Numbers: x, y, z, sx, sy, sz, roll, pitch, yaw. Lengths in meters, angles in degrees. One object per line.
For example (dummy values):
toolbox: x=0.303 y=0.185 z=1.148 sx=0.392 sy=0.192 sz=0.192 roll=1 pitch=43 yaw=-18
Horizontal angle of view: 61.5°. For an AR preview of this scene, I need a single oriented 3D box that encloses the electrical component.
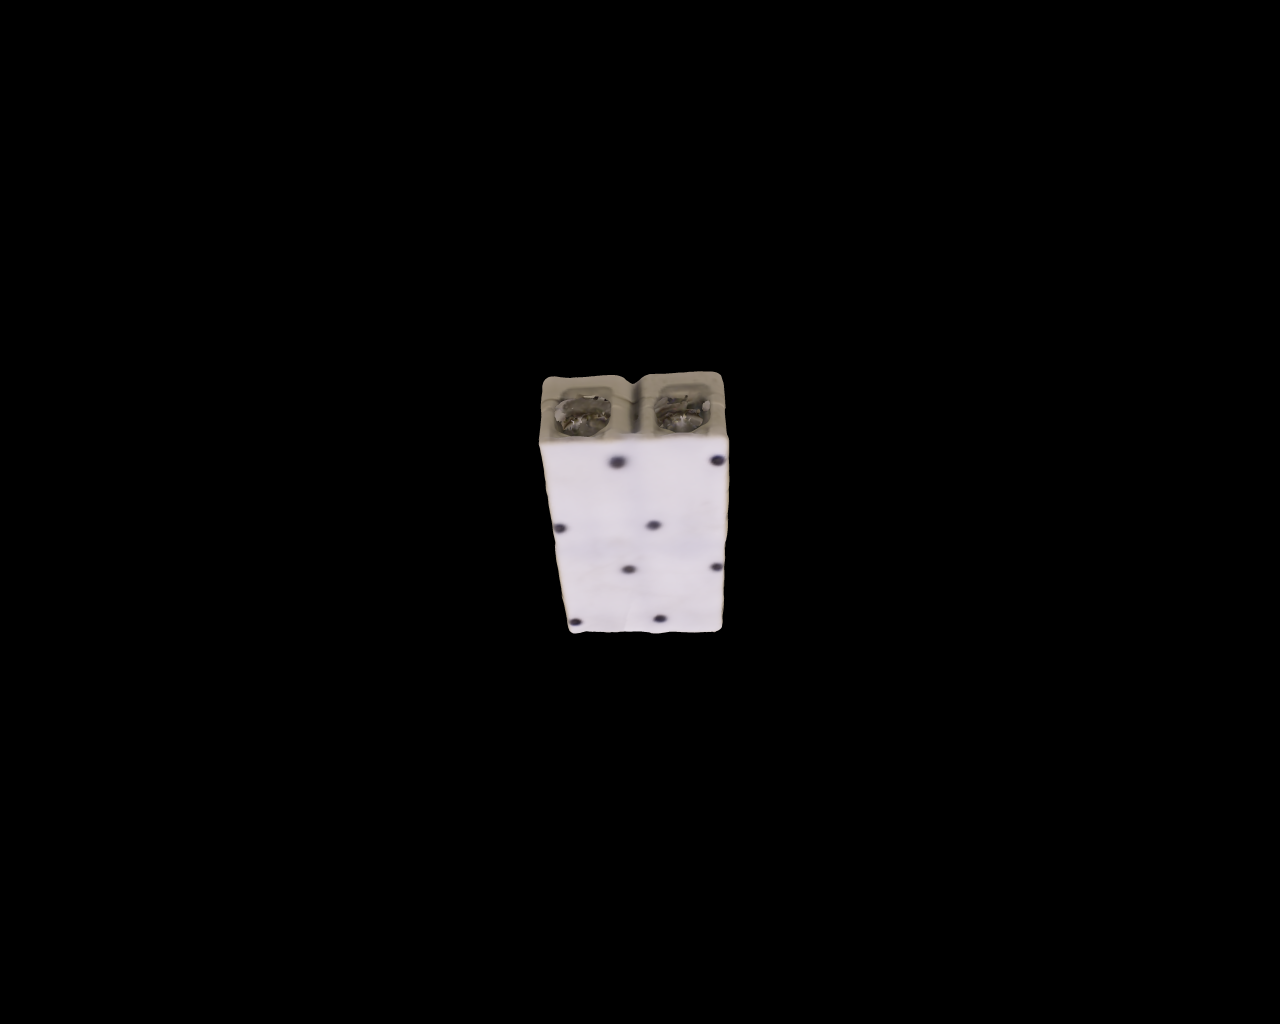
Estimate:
electrical component: x=0.001 y=-0.003 z=0.650 sx=0.105 sy=0.060 sz=0.186 roll=-2 pitch=-40 yaw=2
